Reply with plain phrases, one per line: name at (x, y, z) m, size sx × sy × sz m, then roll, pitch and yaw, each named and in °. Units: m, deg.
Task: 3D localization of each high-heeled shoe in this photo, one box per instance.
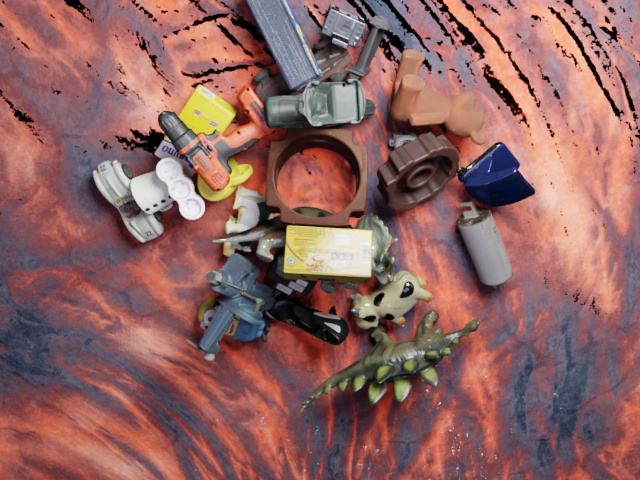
high-heeled shoe at (-0.056, 0.193, 1.278) m, size 0.249 × 0.145 × 0.086 m, roll 3°, pitch 118°, yaw -1°

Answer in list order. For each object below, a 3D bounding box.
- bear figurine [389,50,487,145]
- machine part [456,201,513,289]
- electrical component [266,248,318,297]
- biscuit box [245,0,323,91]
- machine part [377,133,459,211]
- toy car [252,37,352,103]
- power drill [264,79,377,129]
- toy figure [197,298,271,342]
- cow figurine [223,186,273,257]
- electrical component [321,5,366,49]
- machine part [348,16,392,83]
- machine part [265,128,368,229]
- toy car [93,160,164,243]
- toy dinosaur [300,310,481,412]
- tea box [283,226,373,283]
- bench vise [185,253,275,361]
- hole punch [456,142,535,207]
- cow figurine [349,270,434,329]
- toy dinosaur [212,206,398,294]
bear figurine at (0.234, -0.261, 1.017) m, size 0.196 × 0.120 × 0.131 m, roll 12°, pitch 144°, yaw 0°
machine part at (0.368, 0.015, 1.196) m, size 0.079 × 0.079 × 0.243 m, roll -21°, pitch 115°, yaw 14°
electrical component at (-0.058, 0.068, 1.259) m, size 0.115 × 0.058 × 0.134 m, roll 31°, pitch 116°, yaw -11°
biscuit box at (-0.067, -0.378, 0.981) m, size 0.063 × 0.059 × 0.202 m, roll -24°, pitch 98°, yaw 16°
machine part at (0.196, -0.137, 1.084) m, size 0.179 × 0.056 × 0.179 m, roll -20°, pitch 150°, yaw -12°
toy car at (-0.036, -0.319, 1.048) m, size 0.202 × 0.053 × 0.089 m, roll -22°, pitch 113°, yaw 15°
power drill at (0.019, -0.244, 0.979) m, size 0.232 × 0.207 × 0.085 m, roll -6°, pitch 105°, yaw -11°
toy figure at (-0.214, 0.200, 1.329) m, size 0.180 × 0.089 × 0.082 m, roll 16°, pitch 94°, yaw -17°
cow figurine at (-0.163, -0.031, 1.207) m, size 0.098 × 0.068 × 0.167 m, roll 14°, pitch 120°, yaw -12°
electrical component at (0.041, -0.383, 0.969) m, size 0.075 × 0.119 × 0.047 m, roll 22°, pitch 118°, yaw -6°
machine part at (0.088, -0.347, 1.012) m, size 0.039 × 0.084 × 0.138 m, roll 31°, pitch 116°, yaw 10°
machine part at (-0.007, -0.119, 1.084) m, size 0.201 × 0.087 × 0.201 m, roll 3°, pitch 79°, yaw 0°
toy car at (-0.424, -0.085, 1.194) m, size 0.073 × 0.056 × 0.201 m, roll -22°, pitch 116°, yaw 15°
toy dinosaur at (0.168, 0.293, 1.293) m, size 0.472 × 0.199 × 0.105 m, roll -25°, pitch 112°, yaw 14°
tea box at (0.015, 0.029, 1.053) m, size 0.170 × 0.068 × 0.098 m, roll 5°, pitch 75°, yaw 1°
bench vise at (-0.202, 0.158, 1.195) m, size 0.129 × 0.223 × 0.240 m, roll 30°, pitch 87°, yaw 23°
hole punch at (0.362, -0.117, 1.097) m, size 0.116 × 0.092 × 0.142 m, roll -40°, pitch 139°, yaw 22°
cow figurine at (0.156, 0.146, 1.276) m, size 0.127 × 0.085 × 0.195 m, roll 34°, pitch 118°, yaw -22°
toy dinosaur at (-0.009, -0.004, 1.161) m, size 0.405 × 0.192 × 0.131 m, roll 22°, pitch 155°, yaw -4°
